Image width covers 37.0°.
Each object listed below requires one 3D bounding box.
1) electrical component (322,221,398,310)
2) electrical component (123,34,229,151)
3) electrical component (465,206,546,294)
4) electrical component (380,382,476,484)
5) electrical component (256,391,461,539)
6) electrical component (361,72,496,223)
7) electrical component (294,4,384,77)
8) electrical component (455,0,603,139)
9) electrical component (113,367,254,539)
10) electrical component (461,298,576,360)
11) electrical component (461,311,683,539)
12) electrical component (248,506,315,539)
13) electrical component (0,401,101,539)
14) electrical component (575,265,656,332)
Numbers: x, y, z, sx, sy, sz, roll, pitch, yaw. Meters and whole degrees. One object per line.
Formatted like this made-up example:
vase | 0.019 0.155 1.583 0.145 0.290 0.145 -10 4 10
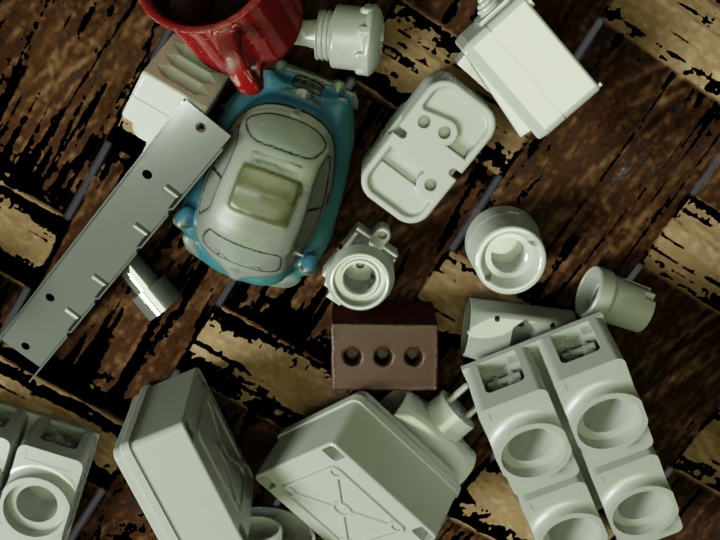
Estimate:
electrical component | 0.000 0.000 0.766 0.048 0.055 0.066 35 105 -11
electrical component | -0.130 -0.107 0.729 0.047 0.065 0.076 30 125 -9
electrical component | 0.105 -0.013 0.766 0.055 0.047 0.055 0 108 0
electrical component | 0.059 0.117 0.811 0.079 0.043 0.077 -43 103 12
electrical component | -0.002 0.154 0.792 0.109 0.056 0.109 44 138 -13
electrical component | 0.045 -0.086 0.736 0.054 0.059 0.095 36 105 -11
electrical component | -0.016 -0.157 0.722 0.062 0.048 0.048 7 108 5
electrical component | 0.104 -0.140 0.717 0.061 0.061 0.096 -41 104 12
electrical component | -0.125 0.143 0.786 0.056 0.108 0.108 -22 107 4
electrical component | 0.113 0.063 0.793 0.077 0.043 0.079 7 109 -2
electrical component | 0.158 0.134 0.781 0.105 0.060 0.186 -23 123 7
electrical component | -0.078 0.225 0.818 0.099 0.099 0.064 2 106 -1
electrical component | -0.282 0.202 0.830 0.105 0.060 0.186 19 107 -6
electrical component | 0.186 0.022 0.783 0.046 0.040 0.040 18 107 -11
